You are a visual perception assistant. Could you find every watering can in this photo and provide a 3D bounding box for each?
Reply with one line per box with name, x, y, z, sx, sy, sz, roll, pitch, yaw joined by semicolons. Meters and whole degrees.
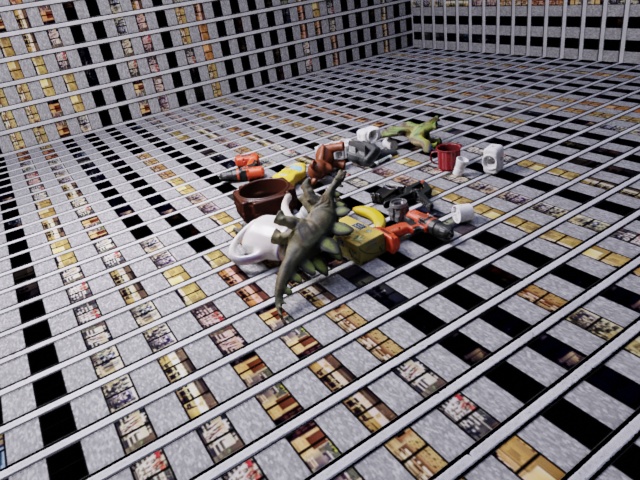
watering can;-0.119;-0.035;1.534;0.225;0.102;0.354;11;42;32

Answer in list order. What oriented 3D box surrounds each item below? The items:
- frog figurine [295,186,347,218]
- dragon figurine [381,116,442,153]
frog figurine;0.005;-0.083;1.639;0.159;0.121;0.140;-46;39;6
dragon figurine;0.369;-0.424;2.114;0.242;0.120;0.417;1;24;22
